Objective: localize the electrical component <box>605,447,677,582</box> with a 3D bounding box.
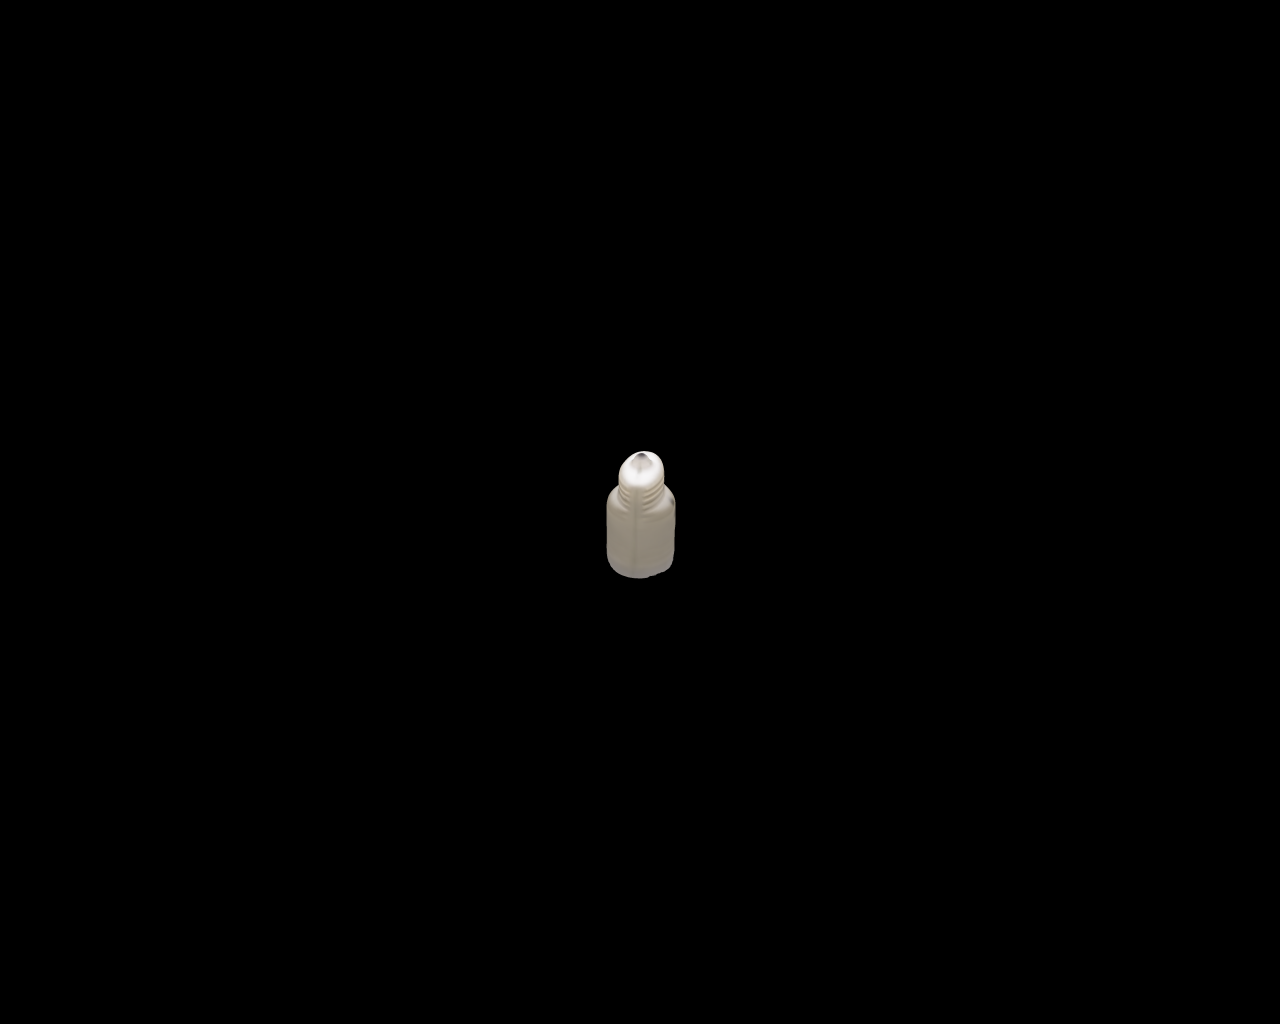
[{"bbox_3d":[0.001,-0.003,0.650,0.043,0.080,0.043,0,35,0],"label":"electrical component"}]
